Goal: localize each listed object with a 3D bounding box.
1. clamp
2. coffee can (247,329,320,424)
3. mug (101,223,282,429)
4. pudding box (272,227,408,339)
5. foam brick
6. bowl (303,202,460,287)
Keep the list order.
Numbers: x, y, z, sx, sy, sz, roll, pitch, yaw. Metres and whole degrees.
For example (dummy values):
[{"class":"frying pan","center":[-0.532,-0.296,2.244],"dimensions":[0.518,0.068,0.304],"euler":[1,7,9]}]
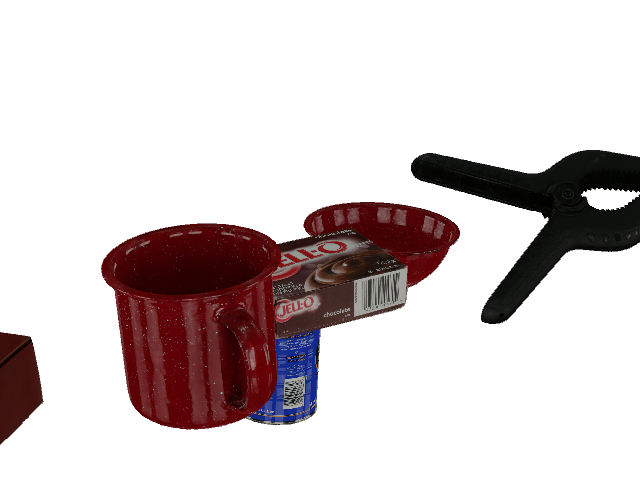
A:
[{"class":"clamp","center":[0.189,-0.016,0.834],"dimensions":[0.210,0.164,0.036],"euler":[-8,-36,-6]},{"class":"coffee can","center":[-0.051,0.135,1.282],"dimensions":[0.103,0.140,0.103],"euler":[3,18,-1]},{"class":"mug","center":[-0.058,0.049,0.557],"dimensions":[0.093,0.081,0.117],"euler":[-17,28,-31]},{"class":"pudding box","center":[-0.003,0.030,0.808],"dimensions":[0.113,0.039,0.090],"euler":[-10,25,-24]},{"class":"foam brick","center":[-0.224,0.099,0.685],"dimensions":[0.053,0.051,0.078],"euler":[6,29,22]},{"class":"bowl","center":[0.062,0.010,1.108],"dimensions":[0.162,0.055,0.162],"euler":[2,19,-1]}]
